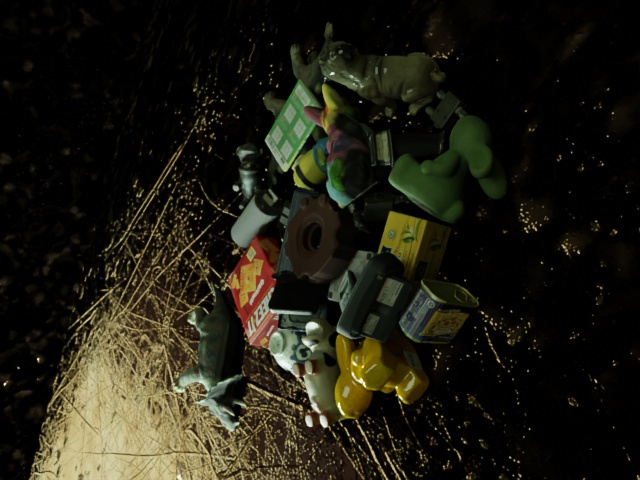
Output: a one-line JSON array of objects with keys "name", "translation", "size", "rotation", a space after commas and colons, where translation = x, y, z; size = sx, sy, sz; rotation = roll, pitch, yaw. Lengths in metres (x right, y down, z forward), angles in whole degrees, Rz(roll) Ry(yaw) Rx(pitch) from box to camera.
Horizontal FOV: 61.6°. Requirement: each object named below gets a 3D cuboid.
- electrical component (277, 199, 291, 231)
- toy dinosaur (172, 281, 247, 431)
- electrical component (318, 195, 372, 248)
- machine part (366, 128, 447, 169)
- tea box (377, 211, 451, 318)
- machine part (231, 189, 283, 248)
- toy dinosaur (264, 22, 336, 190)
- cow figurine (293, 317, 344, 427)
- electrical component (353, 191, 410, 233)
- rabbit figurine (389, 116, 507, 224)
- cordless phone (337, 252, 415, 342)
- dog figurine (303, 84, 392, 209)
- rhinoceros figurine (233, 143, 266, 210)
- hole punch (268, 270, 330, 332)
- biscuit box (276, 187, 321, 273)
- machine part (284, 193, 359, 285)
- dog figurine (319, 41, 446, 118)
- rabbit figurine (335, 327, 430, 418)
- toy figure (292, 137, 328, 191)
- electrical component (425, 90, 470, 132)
[{"name": "electrical component", "translation": [-0.066, -0.055, 1.265], "size": [0.119, 0.047, 0.074], "rotation": [38, 109, 49]}, {"name": "toy dinosaur", "translation": [-0.264, 0.272, 1.380], "size": [0.192, 0.131, 0.405], "rotation": [-18, 61, 36]}, {"name": "electrical component", "translation": [0.047, -0.037, 1.101], "size": [0.134, 0.058, 0.115], "rotation": [-53, 41, 30]}, {"name": "machine part", "translation": [0.154, -0.166, 0.948], "size": [0.039, 0.139, 0.084], "rotation": [75, -172, -67]}, {"name": "tea box", "translation": [0.150, 0.043, 0.930], "size": [0.098, 0.068, 0.169], "rotation": [19, 96, 54]}, {"name": "machine part", "translation": [-0.159, -0.050, 1.340], "size": [0.243, 0.079, 0.079], "rotation": [-44, 47, 48]}, {"name": "toy dinosaur", "translation": [-0.055, -0.284, 1.275], "size": [0.199, 0.105, 0.471], "rotation": [62, 138, 36]}, {"name": "cow figurine", "translation": [0.017, 0.242, 1.022], "size": [0.085, 0.127, 0.195], "rotation": [-29, 72, 46]}, {"name": "electrical component", "translation": [0.112, -0.049, 0.989], "size": [0.078, 0.102, 0.045], "rotation": [96, 170, -58]}, {"name": "rabbit figurine", "translation": [0.217, -0.122, 0.858], "size": [0.170, 0.121, 0.159], "rotation": [-56, 43, 4]}, {"name": "cordless phone", "translation": [0.077, 0.073, 0.906], "size": [0.184, 0.089, 0.146], "rotation": [-108, 39, -69]}, {"name": "dog figurine", "translation": [0.041, -0.186, 1.025], "size": [0.219, 0.191, 0.108], "rotation": [51, 136, 5]}, {"name": "rhinoceros figurine", "translation": [-0.169, -0.156, 1.357], "size": [0.190, 0.073, 0.112], "rotation": [86, -164, -49]}, {"name": "hole punch", "translation": [-0.037, 0.129, 1.118], "size": [0.142, 0.092, 0.116], "rotation": [0, 45, 19]}, {"name": "biscuit box", "translation": [-0.045, -0.012, 1.180], "size": [0.059, 0.063, 0.202], "rotation": [-76, 0, -79]}, {"name": "machine part", "translation": [-0.002, -0.003, 1.056], "size": [0.179, 0.056, 0.179], "rotation": [-18, 66, 47]}, {"name": "dog figurine", "translation": [0.112, -0.311, 0.986], "size": [0.172, 0.190, 0.121], "rotation": [-16, 68, 48]}, {"name": "rabbit figurine", "translation": [0.077, 0.229, 0.929], "size": [0.173, 0.122, 0.162], "rotation": [-57, 36, 26]}, {"name": "toy figure", "translation": [0.007, -0.169, 1.175], "size": [0.180, 0.082, 0.089], "rotation": [-24, 61, 44]}, {"name": "electrical component", "translation": [0.225, -0.225, 0.950], "size": [0.063, 0.021, 0.094], "rotation": [-57, 41, 26]}]
